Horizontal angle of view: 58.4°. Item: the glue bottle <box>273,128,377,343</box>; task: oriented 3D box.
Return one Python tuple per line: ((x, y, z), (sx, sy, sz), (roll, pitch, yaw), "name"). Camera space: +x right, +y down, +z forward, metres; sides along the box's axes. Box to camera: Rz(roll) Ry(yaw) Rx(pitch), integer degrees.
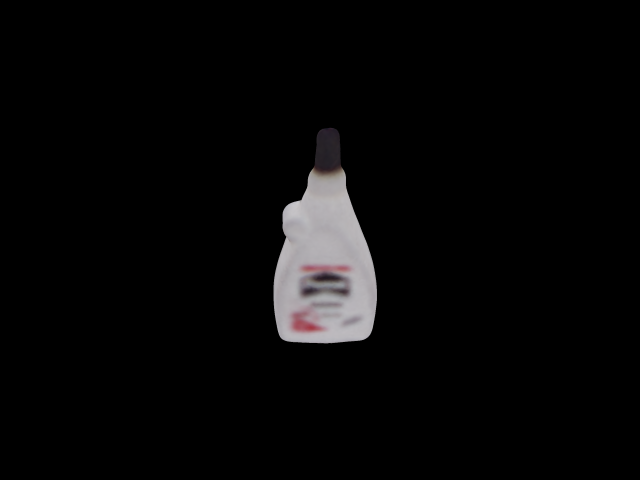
((0.004, 0.001, 0.400), (0.078, 0.173, 0.037), (-3, 37, -4), "glue bottle")
